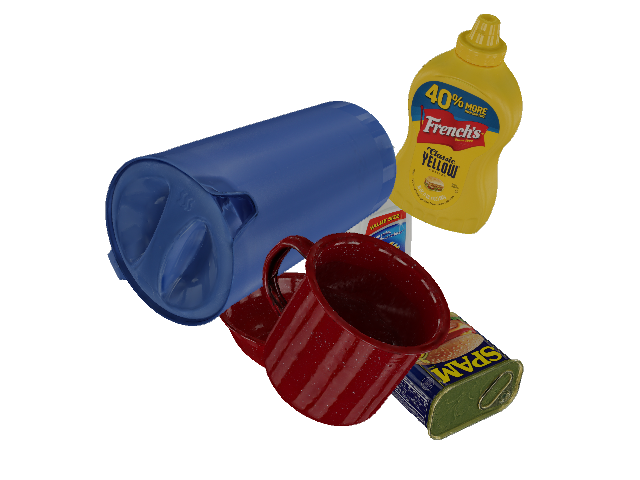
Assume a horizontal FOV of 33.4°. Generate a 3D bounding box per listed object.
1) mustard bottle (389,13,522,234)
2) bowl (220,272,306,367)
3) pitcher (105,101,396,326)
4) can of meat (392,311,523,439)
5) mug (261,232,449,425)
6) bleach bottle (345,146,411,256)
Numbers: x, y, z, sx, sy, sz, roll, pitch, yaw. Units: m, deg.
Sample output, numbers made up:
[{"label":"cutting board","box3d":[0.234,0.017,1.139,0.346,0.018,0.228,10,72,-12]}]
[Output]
[{"label":"mustard bottle","box3d":[0.119,-0.102,0.908,0.096,0.192,0.058,27,39,19]},{"label":"bowl","box3d":[-0.028,0.094,1.123,0.162,0.055,0.162,3,26,-2]},{"label":"pitcher","box3d":[-0.053,-0.033,0.878,0.149,0.145,0.242,29,35,27]},{"label":"can of meat","box3d":[0.108,0.114,0.922,0.101,0.057,0.084,-18,40,-30]},{"label":"mug","box3d":[0.008,0.048,0.636,0.117,0.082,0.093,43,38,15]},{"label":"bleach bottle","box3d":[0.061,0.008,1.309,0.102,0.251,0.068,-2,16,-18]}]
